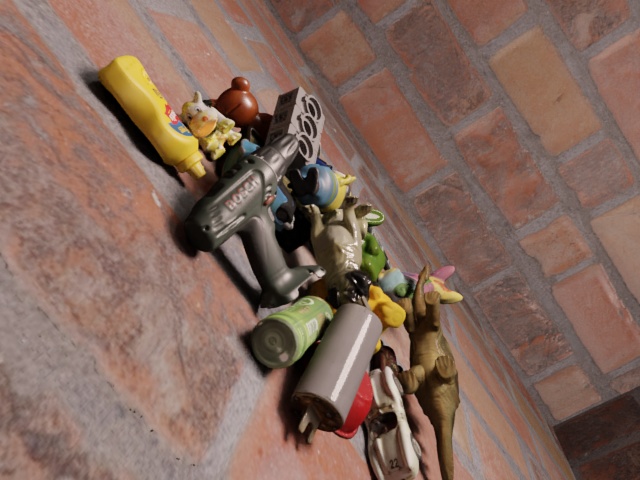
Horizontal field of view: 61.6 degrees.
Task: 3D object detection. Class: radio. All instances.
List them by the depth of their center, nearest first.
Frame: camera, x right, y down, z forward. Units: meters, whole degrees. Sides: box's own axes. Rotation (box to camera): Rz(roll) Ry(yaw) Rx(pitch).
[{"bbox_3d":[-0.093,-0.092,1.011,0.229,0.073,0.131,49,18,-25],"label":"radio"}]

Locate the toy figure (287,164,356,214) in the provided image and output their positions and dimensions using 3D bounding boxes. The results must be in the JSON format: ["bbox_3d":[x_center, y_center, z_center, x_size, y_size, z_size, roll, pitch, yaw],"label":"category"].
[{"bbox_3d":[0.000,-0.090,0.975,0.082,0.089,0.180,24,10,18],"label":"toy figure"}]

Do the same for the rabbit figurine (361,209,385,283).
[{"bbox_3d":[0.071,-0.009,1.111,0.159,0.121,0.170,-40,109,-37],"label":"rabbit figurine"}]

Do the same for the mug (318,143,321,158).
[{"bbox_3d":[-0.052,-0.197,1.264,0.107,0.109,0.081,91,-21,-47],"label":"mug"}]

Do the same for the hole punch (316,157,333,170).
[{"bbox_3d":[-0.025,-0.123,1.215,0.142,0.116,0.092,23,45,-63],"label":"hole punch"}]

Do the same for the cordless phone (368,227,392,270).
[{"bbox_3d":[0.147,0.032,1.475,0.184,0.089,0.147,58,15,-12],"label":"cordless phone"}]

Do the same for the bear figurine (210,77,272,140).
[{"bbox_3d":[-0.135,-0.238,1.104,0.195,0.120,0.132,46,15,-19],"label":"bear figurine"}]

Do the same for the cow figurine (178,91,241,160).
[{"bbox_3d":[-0.192,-0.196,0.879,0.098,0.068,0.167,46,-2,3],"label":"cow figurine"}]

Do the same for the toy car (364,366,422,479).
[{"bbox_3d":[0.105,0.289,0.856,0.056,0.073,0.202,47,19,-35],"label":"toy car"}]

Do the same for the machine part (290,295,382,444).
[{"bbox_3d":[0.027,0.170,0.740,0.079,0.079,0.243,52,41,-17],"label":"machine part"}]

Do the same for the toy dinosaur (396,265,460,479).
[{"bbox_3d":[0.221,0.268,1.033,0.198,0.105,0.471,52,35,-53],"label":"toy dinosaur"}]

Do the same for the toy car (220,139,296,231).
[{"bbox_3d":[-0.111,-0.077,0.875,0.161,0.103,0.109,58,10,-18],"label":"toy car"}]

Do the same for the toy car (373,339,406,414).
[{"bbox_3d":[0.128,0.262,1.023,0.089,0.053,0.202,57,14,-11],"label":"toy car"}]

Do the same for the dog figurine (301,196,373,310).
[{"bbox_3d":[0.043,0.035,0.943,0.172,0.121,0.190,12,66,-66],"label":"dog figurine"}]

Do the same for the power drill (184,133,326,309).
[{"bbox_3d":[-0.069,-0.021,0.777,0.232,0.086,0.207,-41,119,-36],"label":"power drill"}]

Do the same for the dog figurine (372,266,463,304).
[{"bbox_3d":[0.222,0.113,1.217,0.191,0.219,0.108,111,-34,-72],"label":"dog figurine"}]

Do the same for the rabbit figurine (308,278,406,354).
[{"bbox_3d":[0.050,0.109,0.987,0.173,0.122,0.162,21,31,-33],"label":"rabbit figurine"}]
